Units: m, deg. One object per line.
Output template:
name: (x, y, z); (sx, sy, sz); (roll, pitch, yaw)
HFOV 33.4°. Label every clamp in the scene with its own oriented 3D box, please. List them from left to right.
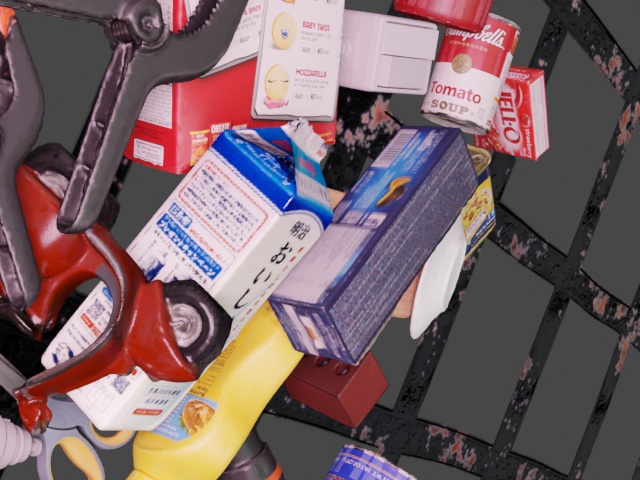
clamp: (-0.190, -0.045, 0.595); (0.120, 0.039, 0.171); (33, 67, -40)
clamp: (-0.116, -0.129, 0.611); (0.209, 0.036, 0.164); (-48, 124, -26)

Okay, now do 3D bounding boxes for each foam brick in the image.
foam brick: (0.010, 0.119, 0.931); (0.053, 0.078, 0.051); (-51, 139, -25)

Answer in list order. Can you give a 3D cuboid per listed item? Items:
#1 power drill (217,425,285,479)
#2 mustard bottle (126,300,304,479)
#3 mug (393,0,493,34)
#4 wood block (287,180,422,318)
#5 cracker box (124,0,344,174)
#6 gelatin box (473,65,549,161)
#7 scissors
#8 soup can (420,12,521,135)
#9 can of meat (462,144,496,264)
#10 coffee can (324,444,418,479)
power drill: (-0.098, 0.239, 0.842); (0.187, 0.057, 0.184); (-32, 105, -32)
mustard bottle: (-0.086, 0.130, 0.798); (0.058, 0.096, 0.191); (48, 64, -29)
mug: (0.102, -0.227, 0.906); (0.117, 0.093, 0.081); (9, 102, -36)
wood block: (-0.006, 0.002, 0.856); (0.205, 0.091, 0.090); (13, 94, -52)
cracker box: (-0.058, -0.165, 0.743); (0.163, 0.072, 0.214); (-17, 116, -46)
gelatin box: (0.185, -0.128, 1.051); (0.030, 0.073, 0.089); (-40, 132, -34)
scissors: (-0.182, 0.104, 0.741); (0.096, 0.016, 0.202); (-42, 133, -35)
soup can: (0.138, -0.155, 0.988); (0.068, 0.069, 0.102); (16, 92, -52)
can of meat: (0.126, -0.030, 1.031); (0.102, 0.058, 0.084); (-44, 136, -30)
coffee can: (0.030, 0.278, 0.997); (0.140, 0.103, 0.102); (-56, 139, -19)
